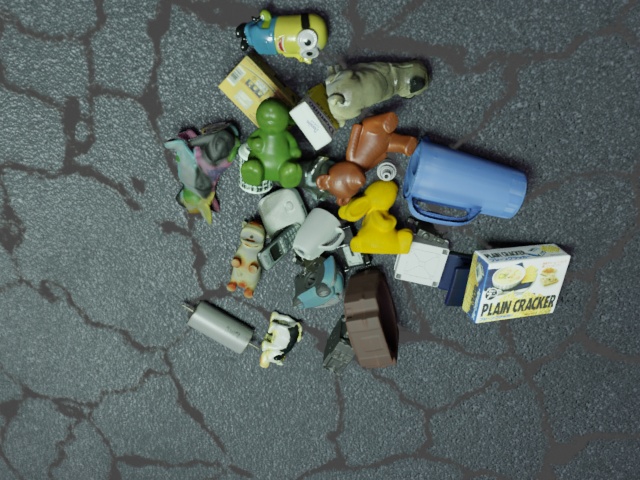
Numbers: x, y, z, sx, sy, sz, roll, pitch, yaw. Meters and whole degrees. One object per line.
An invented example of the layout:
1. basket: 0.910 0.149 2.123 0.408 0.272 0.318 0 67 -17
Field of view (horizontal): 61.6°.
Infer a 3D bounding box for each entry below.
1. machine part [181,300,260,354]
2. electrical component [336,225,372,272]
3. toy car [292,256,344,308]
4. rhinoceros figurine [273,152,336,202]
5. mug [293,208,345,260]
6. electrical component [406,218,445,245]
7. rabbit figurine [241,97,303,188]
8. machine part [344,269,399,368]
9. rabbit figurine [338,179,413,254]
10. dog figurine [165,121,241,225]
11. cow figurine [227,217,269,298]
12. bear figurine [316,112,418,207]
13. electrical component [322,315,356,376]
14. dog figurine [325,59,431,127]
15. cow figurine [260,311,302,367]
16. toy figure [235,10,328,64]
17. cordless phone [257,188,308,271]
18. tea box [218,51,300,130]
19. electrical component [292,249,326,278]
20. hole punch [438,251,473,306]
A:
1. machine part: -0.267 0.234 1.444 0.243 0.079 0.079 32 117 -7
2. electrical component: 0.076 0.013 1.297 0.075 0.048 0.119 -17 111 16
3. toy car: 0.007 0.122 1.335 0.103 0.109 0.161 32 127 -28
4. rhinoceros figurine: -0.009 -0.140 1.205 0.190 0.073 0.112 9 104 -11
5. mug: -0.003 -0.004 1.222 0.110 0.107 0.080 26 157 30
6. electrical component: 0.244 -0.021 1.245 0.094 0.063 0.021 25 118 -3
7. rabbit figurine: -0.085 -0.210 1.072 0.121 0.159 0.170 8 133 2
8. machine part: 0.125 0.189 1.292 0.087 0.201 0.200 -12 115 18
9. rabbit figurine: 0.125 -0.055 1.224 0.162 0.122 0.173 6 94 -9
10. dog figurine: -0.255 -0.148 1.237 0.192 0.108 0.219 -8 119 10
11. cow figurine: -0.168 0.033 1.316 0.085 0.127 0.194 16 132 1
12. bear figurine: 0.092 -0.164 1.127 0.120 0.132 0.196 42 75 -37
13. electrical component: 0.060 0.264 1.389 0.058 0.115 0.134 25 117 -9
14. dog figurine: 0.118 -0.305 1.067 0.191 0.172 0.121 -5 127 19
15. cow figurine: -0.107 0.280 1.452 0.098 0.068 0.167 15 119 -6
16. toy figure: -0.074 -0.417 1.085 0.180 0.082 0.089 8 84 13
17. cordless phone: -0.105 -0.026 1.223 0.089 0.184 0.146 -4 118 33
18. tea box: -0.120 -0.306 1.154 0.098 0.068 0.169 -37 107 24
19. electrical component: -0.025 0.034 1.315 0.045 0.078 0.102 31 122 -30
20. hole punch: 0.349 0.098 1.279 0.116 0.092 0.142 8 114 0
